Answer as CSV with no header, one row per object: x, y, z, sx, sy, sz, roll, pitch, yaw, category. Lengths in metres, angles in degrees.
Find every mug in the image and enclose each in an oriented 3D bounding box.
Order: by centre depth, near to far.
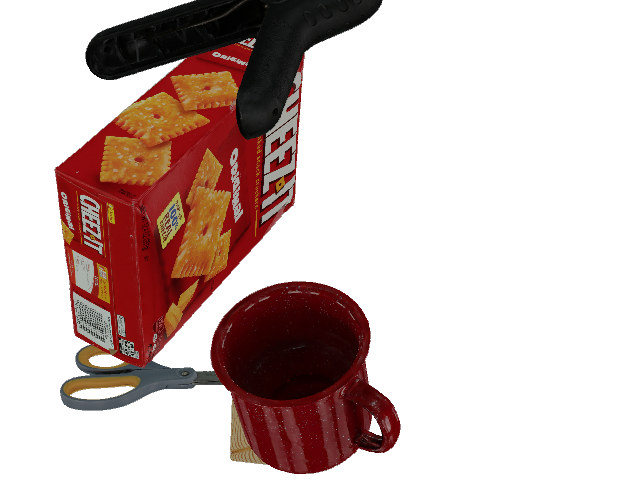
-0.003,0.089,0.634,0.117,0.081,0.093,22,53,28,mug

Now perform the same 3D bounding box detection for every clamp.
-0.019,-0.109,0.530,0.171,0.039,0.120,-36,53,-22,clamp

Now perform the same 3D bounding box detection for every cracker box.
-0.093,-0.036,0.772,0.072,0.164,0.213,25,47,18,cracker box

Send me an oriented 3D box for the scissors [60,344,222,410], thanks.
-0.134,0.114,0.960,0.201,0.016,0.096,-8,32,-18,scissors

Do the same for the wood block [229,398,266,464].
-0.057,0.217,1.439,0.091,0.090,0.206,5,15,5,wood block
